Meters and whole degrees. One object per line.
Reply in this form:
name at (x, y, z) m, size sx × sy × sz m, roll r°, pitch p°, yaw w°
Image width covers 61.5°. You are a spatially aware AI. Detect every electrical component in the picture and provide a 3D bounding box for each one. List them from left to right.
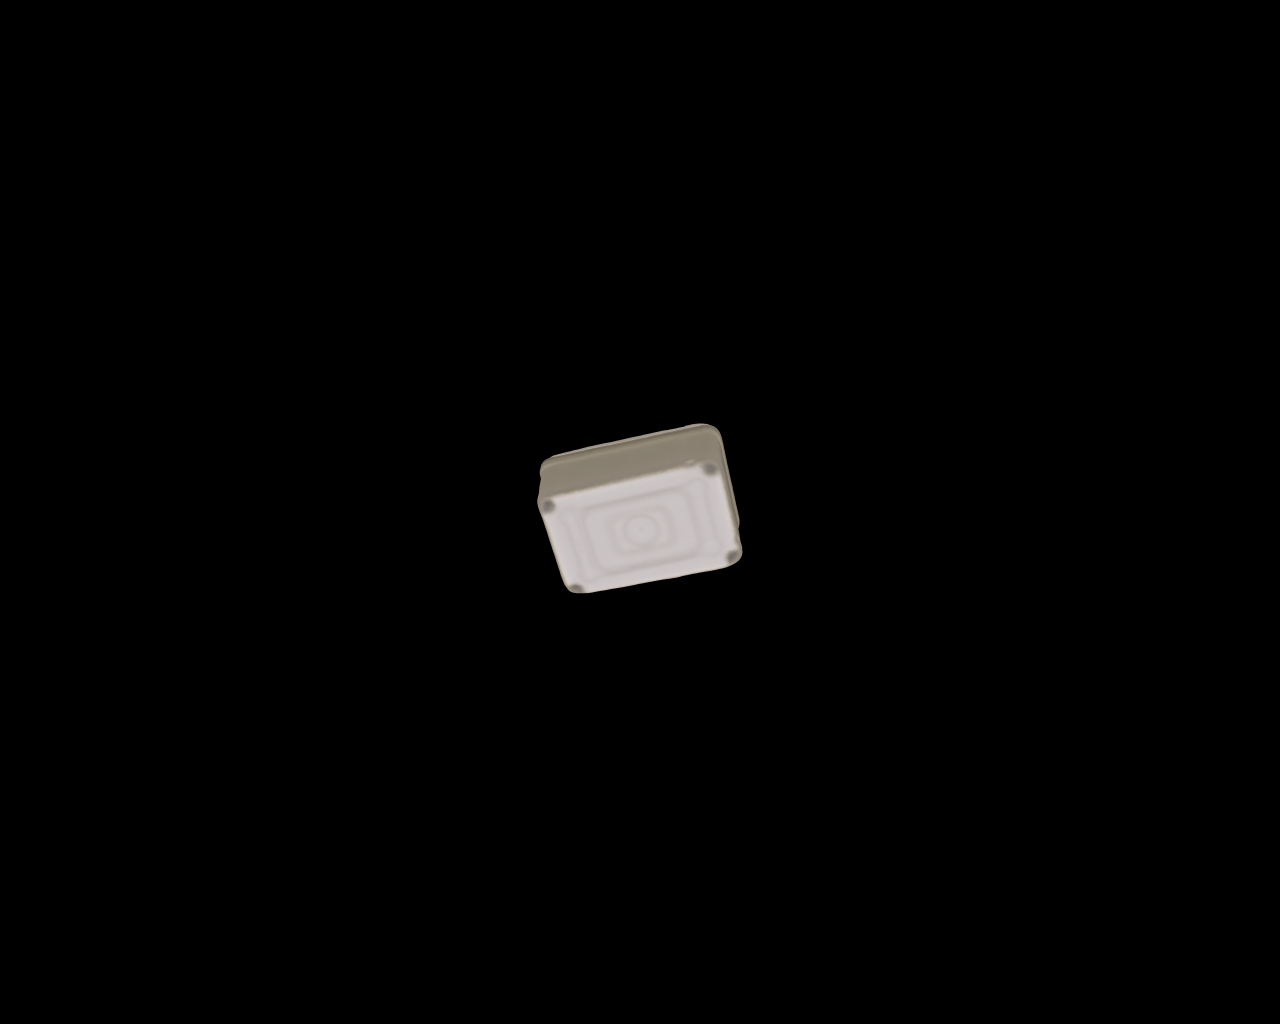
electrical component at (0.001, -0.003, 0.650) m, size 0.113 × 0.078 × 0.057 m, roll -11°, pitch 30°, yaw 7°
